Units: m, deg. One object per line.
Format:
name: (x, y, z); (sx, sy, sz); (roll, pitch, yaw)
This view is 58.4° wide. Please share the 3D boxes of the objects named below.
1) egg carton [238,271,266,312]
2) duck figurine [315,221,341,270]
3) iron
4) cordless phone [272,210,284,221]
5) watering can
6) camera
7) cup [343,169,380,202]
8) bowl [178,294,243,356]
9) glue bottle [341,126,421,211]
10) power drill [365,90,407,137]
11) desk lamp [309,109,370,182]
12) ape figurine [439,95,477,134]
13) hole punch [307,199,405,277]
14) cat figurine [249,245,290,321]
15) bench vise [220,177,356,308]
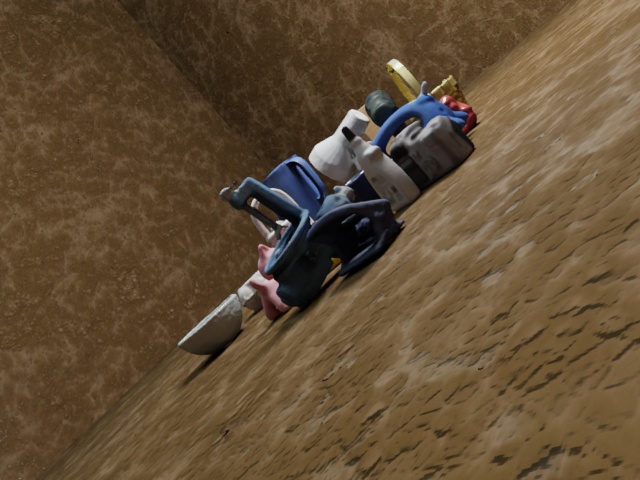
egg carton: (-0.132, 0.107, 1.388); (0.107, 0.069, 0.150); (-40, 5, 27)
duck figurine: (0.009, 0.004, 1.029); (0.104, 0.086, 0.077); (-42, 4, -8)
iron: (0.172, -0.192, 1.168); (0.258, 0.141, 0.119); (-40, 5, 27)
cordless phone: (-0.070, -0.020, 1.326); (0.094, 0.185, 0.148); (-41, 5, 15)
watering can: (-0.064, -0.016, 1.161); (0.101, 0.194, 0.172); (-45, 5, -33)
camera: (0.197, -0.171, 0.995); (0.137, 0.101, 0.143); (-45, 5, -33)
cup: (0.087, -0.078, 1.099); (0.117, 0.095, 0.092); (-38, 6, 41)
bowl: (-0.226, 0.200, 1.263); (0.167, 0.075, 0.167); (-41, 4, 4)
glue bottle: (0.096, -0.128, 0.983); (0.037, 0.173, 0.078); (-43, 5, -21)
power drill: (0.178, -0.256, 1.310); (0.075, 0.208, 0.230); (-41, 4, 13)
desk lamp: (0.105, -0.207, 1.445); (0.203, 0.213, 0.118); (-40, 5, 26)
ape figurine: (0.287, -0.267, 1.220); (0.077, 0.092, 0.076); (-37, 7, 48)
hole punch: (0.049, -0.016, 0.825); (0.108, 0.091, 0.101); (-37, 6, 46)
cat figurine: (-0.084, 0.065, 1.038); (0.067, 0.118, 0.128); (-39, 5, 36)
bench vise: (-0.043, -0.029, 0.920); (0.208, 0.220, 0.121); (-45, 6, -40)
